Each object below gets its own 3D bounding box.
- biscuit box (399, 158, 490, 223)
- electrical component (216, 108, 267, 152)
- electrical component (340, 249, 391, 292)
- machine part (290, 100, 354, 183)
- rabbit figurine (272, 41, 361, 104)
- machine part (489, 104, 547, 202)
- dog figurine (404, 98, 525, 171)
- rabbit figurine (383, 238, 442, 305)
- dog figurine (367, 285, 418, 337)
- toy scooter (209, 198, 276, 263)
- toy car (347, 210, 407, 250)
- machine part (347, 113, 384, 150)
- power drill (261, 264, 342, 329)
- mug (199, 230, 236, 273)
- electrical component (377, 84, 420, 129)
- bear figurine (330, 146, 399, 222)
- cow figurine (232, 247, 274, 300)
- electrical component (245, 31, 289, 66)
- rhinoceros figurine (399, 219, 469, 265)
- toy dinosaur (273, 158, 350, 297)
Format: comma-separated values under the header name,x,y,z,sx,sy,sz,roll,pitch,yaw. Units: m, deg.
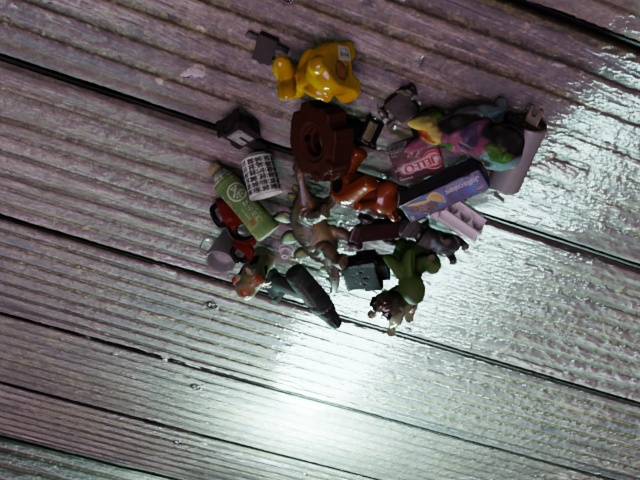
name,x,y,z,sx,sy,sz,roll,pitch,yaw
biscuit box,0.284,-0.114,1.235,0.203,0.063,0.059,-25,120,28
electrical component,-0.173,-0.247,1.240,0.075,0.048,0.119,-26,153,31
electrical component,0.127,0.086,1.495,0.134,0.058,0.114,-10,132,18
machine part,0.000,-0.213,1.156,0.056,0.179,0.179,-16,144,-34
rabbit figurine,-0.025,-0.323,1.090,0.173,0.162,0.121,1,109,45
machine part,0.432,-0.187,1.186,0.079,0.079,0.243,9,134,1
dog figurine,0.290,-0.214,1.123,0.219,0.192,0.108,-8,138,-4
rabbit figurine,0.242,0.081,1.394,0.121,0.170,0.159,-20,127,24
dog figurine,0.213,0.163,1.463,0.121,0.172,0.190,32,159,14
toy scooter,-0.195,-0.041,1.394,0.135,0.075,0.183,-26,91,4
toy car,0.140,-0.027,1.328,0.202,0.053,0.089,-6,128,-43
machine part,0.068,-0.252,1.193,0.139,0.084,0.039,19,163,4
power drill,-0.059,0.158,1.513,0.208,0.086,0.231,15,145,46
mug,-0.269,0.023,1.465,0.110,0.107,0.080,17,131,-2
electrical component,0.170,-0.287,1.157,0.102,0.045,0.078,-28,121,29
bear figurine,0.124,-0.117,1.229,0.196,0.120,0.132,10,143,-35
cow figurine,-0.174,0.089,1.451,0.085,0.195,0.127,42,124,-14
electrical component,-0.115,-0.396,1.119,0.094,0.021,0.063,21,132,-11
rhinoceros figurine,0.284,-0.006,1.349,0.190,0.112,0.073,17,122,-29
toy dinosaur,-0.003,-0.004,1.370,0.199,0.105,0.470,13,135,39
